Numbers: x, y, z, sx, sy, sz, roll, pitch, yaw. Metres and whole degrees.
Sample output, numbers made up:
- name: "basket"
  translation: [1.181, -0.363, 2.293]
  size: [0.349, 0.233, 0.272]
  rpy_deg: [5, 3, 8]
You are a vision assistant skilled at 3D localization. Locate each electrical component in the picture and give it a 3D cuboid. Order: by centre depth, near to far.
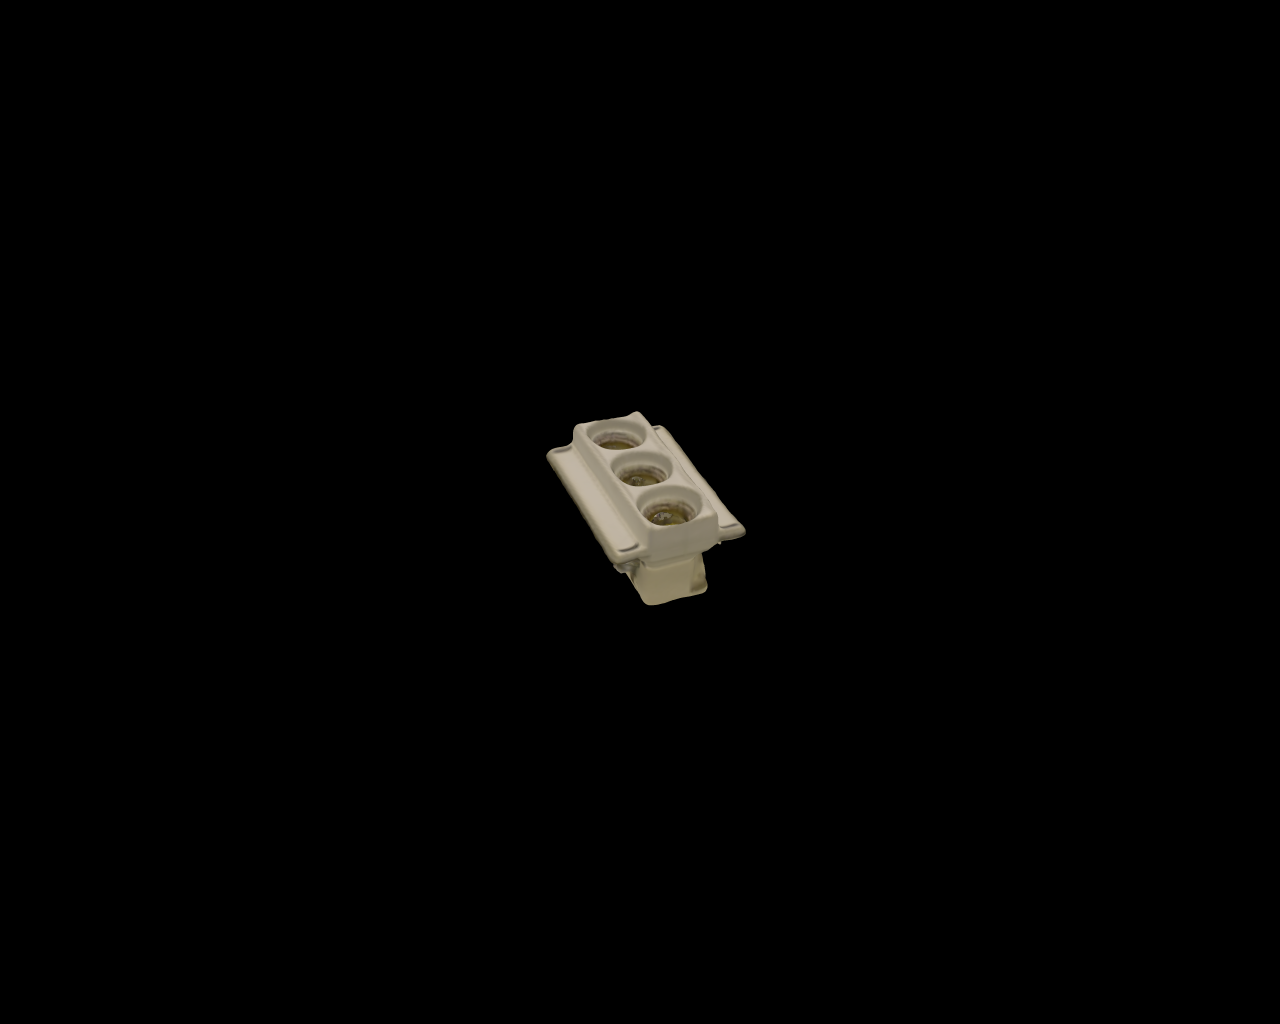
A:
- name: "electrical component"
  translation: [0.001, -0.003, 0.650]
  size: [0.079, 0.063, 0.121]
  rpy_deg: [-13, 38, -18]
